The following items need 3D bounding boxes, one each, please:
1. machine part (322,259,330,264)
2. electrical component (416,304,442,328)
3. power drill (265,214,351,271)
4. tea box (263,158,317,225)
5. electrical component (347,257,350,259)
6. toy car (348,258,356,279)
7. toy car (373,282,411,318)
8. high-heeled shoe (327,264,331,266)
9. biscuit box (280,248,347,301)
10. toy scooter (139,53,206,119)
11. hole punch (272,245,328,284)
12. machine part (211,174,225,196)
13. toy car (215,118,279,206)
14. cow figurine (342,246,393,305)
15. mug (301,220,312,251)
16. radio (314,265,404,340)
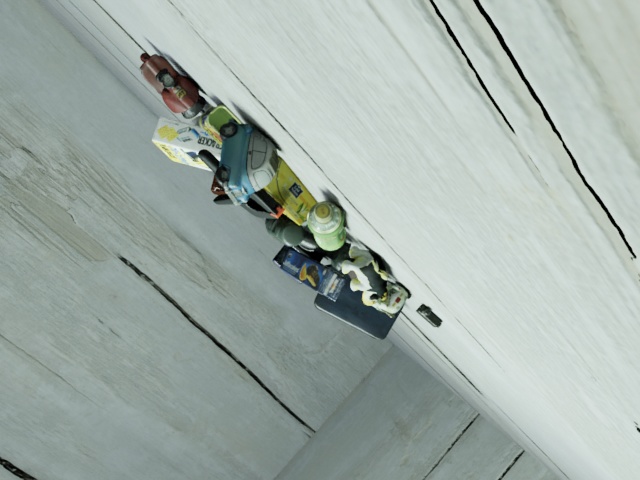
[{"bbox_3d":[0.038,0.071,1.706,0.243,0.079,0.079,43,175,-2],"label":"machine part"},{"bbox_3d":[0.254,0.177,1.243,0.063,0.021,0.094,42,174,8],"label":"electrical component"},{"bbox_3d":[-0.033,-0.006,1.320,0.207,0.086,0.232,31,180,-11],"label":"power drill"},{"bbox_3d":[-0.087,-0.116,1.161,0.098,0.068,0.169,37,173,41],"label":"tea box"},{"bbox_3d":[0.049,0.036,1.496,0.074,0.048,0.119,44,174,-21],"label":"electrical component"},{"bbox_3d":[0.115,0.086,1.363,0.089,0.053,0.202,57,168,-3],"label":"toy car"},{"bbox_3d":[0.169,0.143,1.317,0.056,0.073,0.202,39,175,-2],"label":"toy car"},{"bbox_3d":[0.097,0.156,1.572,0.248,0.145,0.086,45,176,-2],"label":"high-heeled shoe"},{"bbox_3d":[-0.020,0.078,1.275,0.059,0.062,0.203,29,178,-32],"label":"biscuit box"},{"bbox_3d":[-0.323,-0.335,1.147,0.135,0.075,0.184,49,177,-40],"label":"toy scooter"},{"bbox_3d":[-0.057,0.046,1.482,0.142,0.092,0.116,37,-160,-1],"label":"hole punch"},{"bbox_3d":[-0.179,-0.120,1.296,0.179,0.056,0.179,13,174,1],"label":"machine part"},{"bbox_3d":[-0.130,-0.148,1.003,0.103,0.162,0.109,-4,151,12],"label":"toy car"},{"bbox_3d":[0.121,0.091,1.207,0.098,0.068,0.167,12,146,37],"label":"cow figurine"},{"bbox_3d":[-0.003,-0.004,1.443,0.110,0.081,0.107,36,-173,9],"label":"mug"},{"bbox_3d":[0.104,0.175,1.487,0.230,0.131,0.073,27,171,4],"label":"radio"}]
